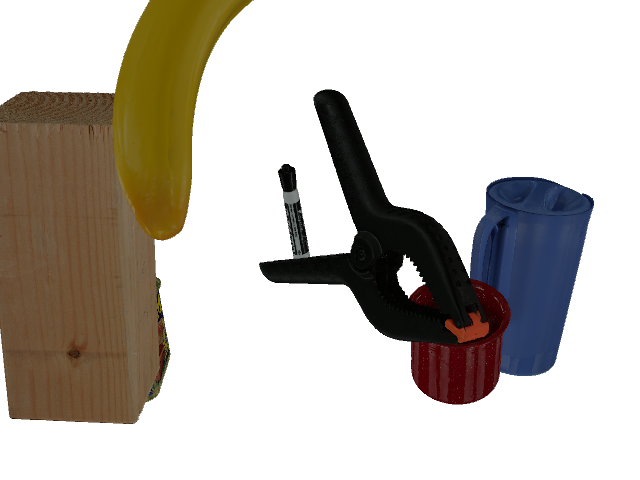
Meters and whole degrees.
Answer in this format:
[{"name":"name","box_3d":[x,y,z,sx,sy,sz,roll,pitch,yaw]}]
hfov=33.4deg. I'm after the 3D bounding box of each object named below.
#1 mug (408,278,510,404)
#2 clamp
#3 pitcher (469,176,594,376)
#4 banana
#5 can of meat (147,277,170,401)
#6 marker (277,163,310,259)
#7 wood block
[{"name":"mug","box_3d":[0.124,0.086,0.974,0.093,0.081,0.117,1,39,6]},{"name":"clamp","box_3d":[0.040,-0.003,0.760,0.036,0.165,0.210,-10,33,-42]},{"name":"pitcher","box_3d":[0.258,0.050,1.369,0.149,0.243,0.145,5,23,2]},{"name":"banana","box_3d":[-0.055,-0.091,0.501,0.070,0.197,0.037,20,-29,13]},{"name":"can of meat","box_3d":[-0.178,0.094,1.007,0.057,0.084,0.102,-4,25,5]},{"name":"marker","box_3d":[-0.028,-0.028,1.163,0.020,0.121,0.020,-8,28,4]},{"name":"wood block","box_3d":[-0.164,0.010,0.720,0.091,0.206,0.090,2,20,2]}]
